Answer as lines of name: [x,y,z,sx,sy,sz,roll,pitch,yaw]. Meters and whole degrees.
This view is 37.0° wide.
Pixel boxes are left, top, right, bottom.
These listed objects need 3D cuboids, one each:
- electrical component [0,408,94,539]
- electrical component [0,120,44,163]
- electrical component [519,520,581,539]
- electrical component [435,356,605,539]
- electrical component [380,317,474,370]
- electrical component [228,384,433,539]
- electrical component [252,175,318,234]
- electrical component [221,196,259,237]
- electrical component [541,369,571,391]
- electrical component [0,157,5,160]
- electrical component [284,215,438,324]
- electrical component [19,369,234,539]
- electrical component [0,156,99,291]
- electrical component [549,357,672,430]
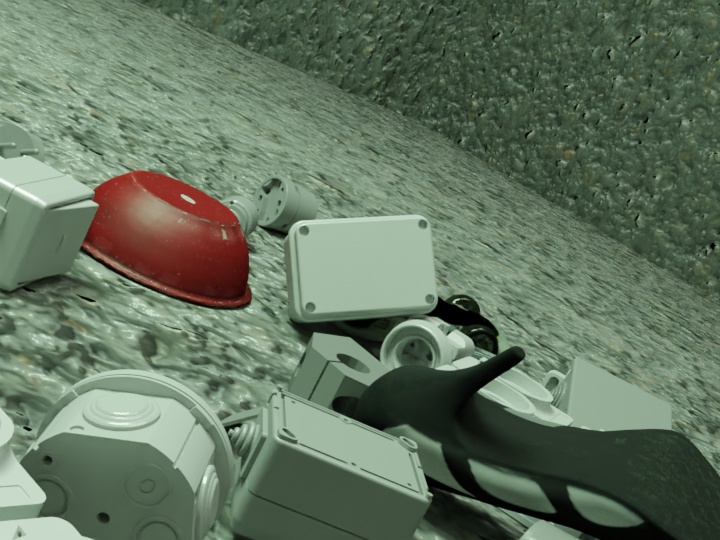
electrical component: [-0.141,0.092,0.322,0.186,0.060,0.105,35,15,34]
electrical component: [-0.270,-0.089,0.799,0.079,0.044,0.077,3,-6,41]
electrical component: [0.125,0.173,0.585,0.077,0.043,0.079,34,14,28]
electrical component: [0.129,0.130,0.733,0.186,0.060,0.105,31,13,19]
electrical component: [0.050,0.068,0.833,0.078,0.058,0.057,32,11,23]
electrical component: [-0.023,0.104,0.518,0.096,0.061,0.061,24,13,-11]
electrical component: [-0.078,-0.065,1.120,0.047,0.055,0.055,21,13,-43]
electrical component: [-0.118,-0.044,0.978,0.040,0.040,0.078,27,13,1]
electrical component: [0.190,0.118,0.918,0.078,0.058,0.057,29,10,11]
electrical component: [-0.278,-0.063,0.671,0.062,0.061,0.096,31,13,19]
electrical component: [0.000,0.000,0.845,0.113,0.078,0.057,-4,-7,-12]
electrical component: [-0.093,0.084,0.418,0.080,0.080,0.051,26,18,-4]
electrical component: [-0.211,-0.028,0.665,0.061,0.061,0.096,28,12,2]
electrical component: [0.191,0.128,0.836,0.100,0.048,0.099,27,35,-2]
